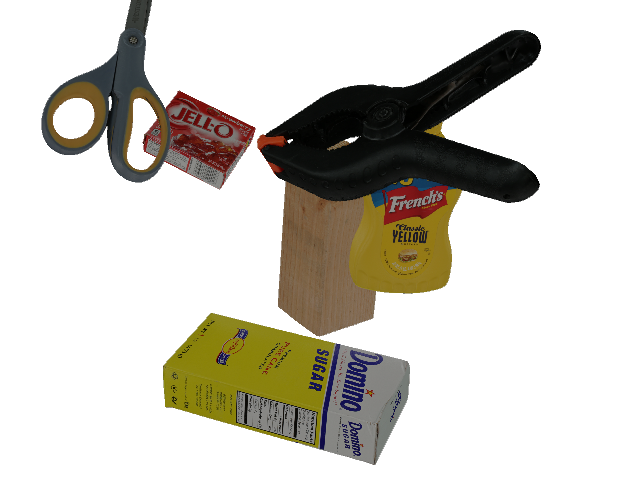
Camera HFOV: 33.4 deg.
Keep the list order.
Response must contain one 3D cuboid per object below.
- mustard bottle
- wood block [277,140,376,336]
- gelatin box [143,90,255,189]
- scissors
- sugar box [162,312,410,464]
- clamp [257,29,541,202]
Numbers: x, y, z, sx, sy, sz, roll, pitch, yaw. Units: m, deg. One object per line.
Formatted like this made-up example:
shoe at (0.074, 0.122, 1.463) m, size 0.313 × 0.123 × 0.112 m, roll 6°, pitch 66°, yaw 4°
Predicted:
mustard bottle at (0.083, -0.045, 0.989) m, size 0.096 × 0.192 × 0.058 m, roll 2°, pitch 27°, yaw -7°
wood block at (0.013, -0.003, 1.278) m, size 0.090 × 0.206 × 0.090 m, roll -15°, pitch 32°, yaw -34°
gelatin box at (-0.120, -0.101, 1.056) m, size 0.089 × 0.073 × 0.030 m, roll 27°, pitch -40°, yaw 2°
scissors at (-0.152, -0.133, 0.754) m, size 0.096 × 0.202 × 0.016 m, roll -2°, pitch -23°, yaw -21°
sugar box at (-0.025, 0.112, 0.838) m, size 0.176 × 0.048 × 0.093 m, roll 10°, pitch 28°, yaw 17°
clamp at (0.046, -0.054, 0.600) m, size 0.172 × 0.120 × 0.039 m, roll -17°, pitch -50°, yaw 18°
